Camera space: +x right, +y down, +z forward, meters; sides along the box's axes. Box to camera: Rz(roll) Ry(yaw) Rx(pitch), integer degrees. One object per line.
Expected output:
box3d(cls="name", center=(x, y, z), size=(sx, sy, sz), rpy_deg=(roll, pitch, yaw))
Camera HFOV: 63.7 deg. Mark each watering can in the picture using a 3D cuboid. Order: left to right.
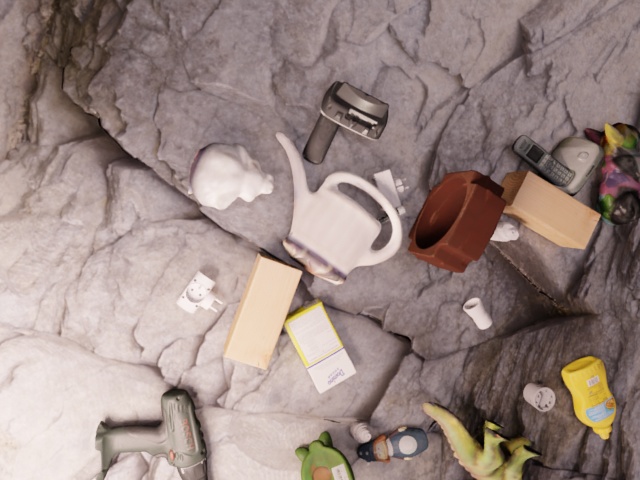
box3d(cls="watering can", center=(0.003, -0.054, 1.070), size=(0.347, 0.103, 0.225), rpy_deg=(35, 85, -1))

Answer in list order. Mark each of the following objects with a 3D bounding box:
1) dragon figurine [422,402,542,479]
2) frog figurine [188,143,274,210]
box3d(cls="dragon figurine", center=(0.349, 0.521, 1.143), size=(0.409, 0.123, 0.242), rpy_deg=(25, 94, -11))
box3d(cls="frog figurine", center=(-0.173, -0.121, 1.025), size=(0.159, 0.120, 0.140), rpy_deg=(19, 68, 0))
